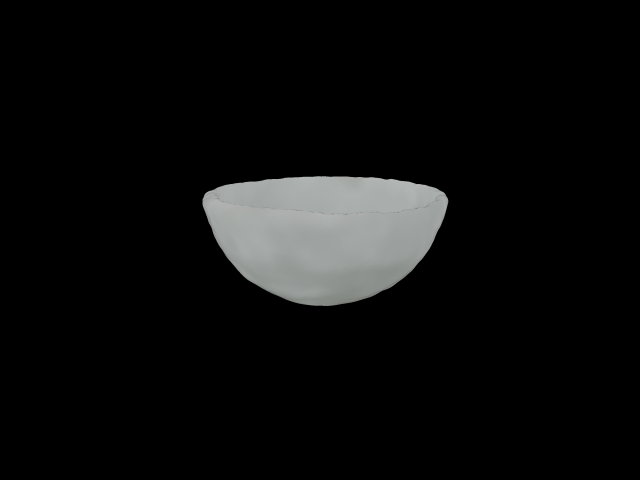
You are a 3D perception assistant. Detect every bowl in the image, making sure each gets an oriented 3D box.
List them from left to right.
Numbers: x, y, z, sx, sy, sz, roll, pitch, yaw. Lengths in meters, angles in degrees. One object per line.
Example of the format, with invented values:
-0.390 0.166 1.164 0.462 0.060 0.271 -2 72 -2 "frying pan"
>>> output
0.004 0.001 0.400 0.167 0.075 0.167 0 14 0 "bowl"
